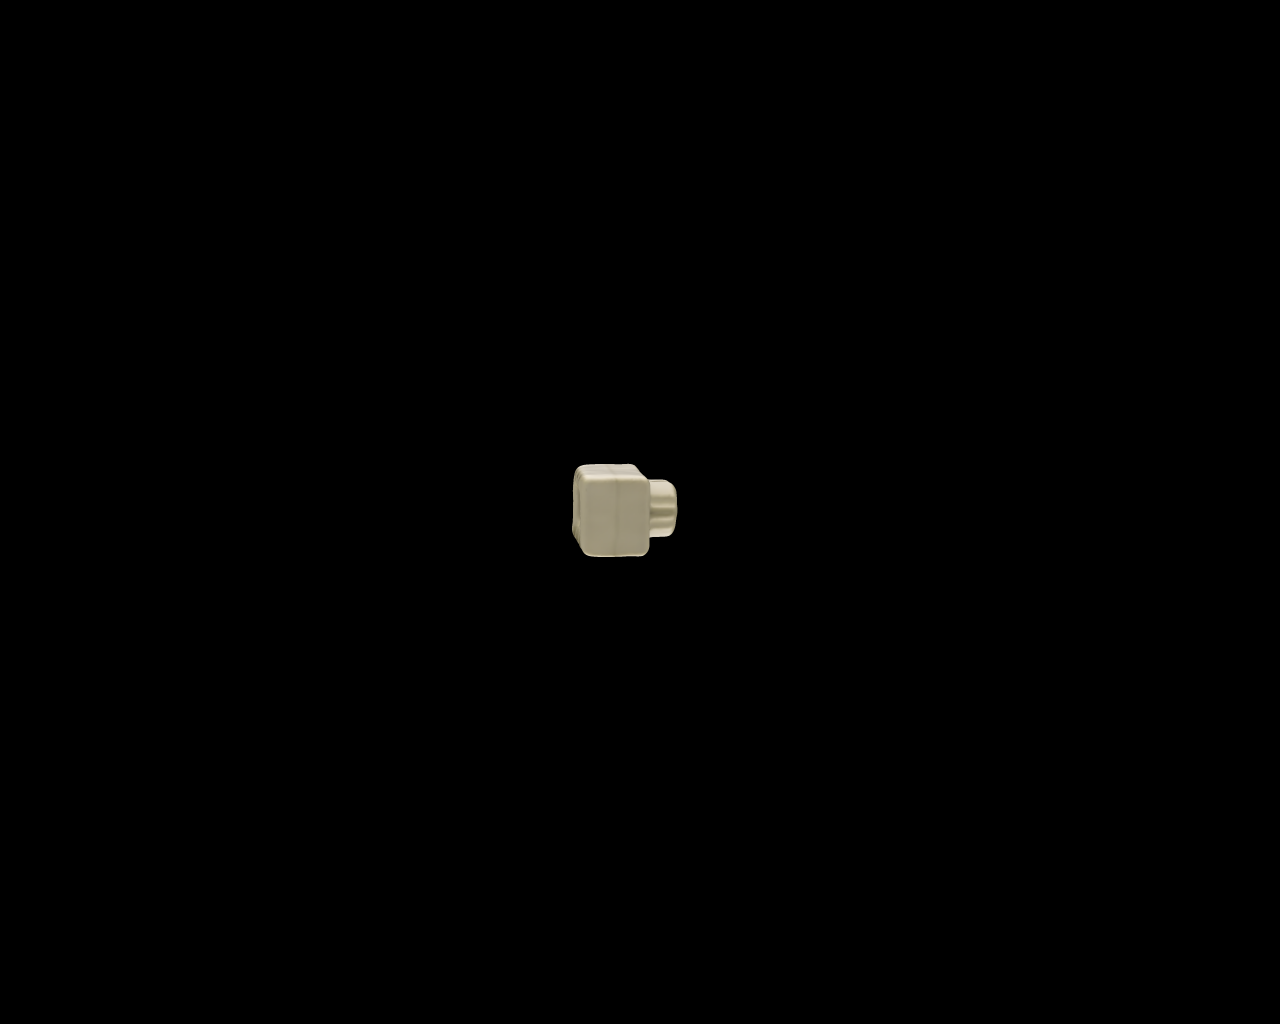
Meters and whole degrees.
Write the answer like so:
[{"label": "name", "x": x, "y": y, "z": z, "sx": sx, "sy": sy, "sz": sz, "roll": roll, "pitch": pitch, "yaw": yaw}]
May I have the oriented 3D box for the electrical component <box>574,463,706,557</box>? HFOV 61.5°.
[{"label": "electrical component", "x": 0.001, "y": -0.003, "z": 0.650, "sx": 0.077, "sy": 0.047, "sz": 0.066, "roll": -1, "pitch": 9, "yaw": -7}]
